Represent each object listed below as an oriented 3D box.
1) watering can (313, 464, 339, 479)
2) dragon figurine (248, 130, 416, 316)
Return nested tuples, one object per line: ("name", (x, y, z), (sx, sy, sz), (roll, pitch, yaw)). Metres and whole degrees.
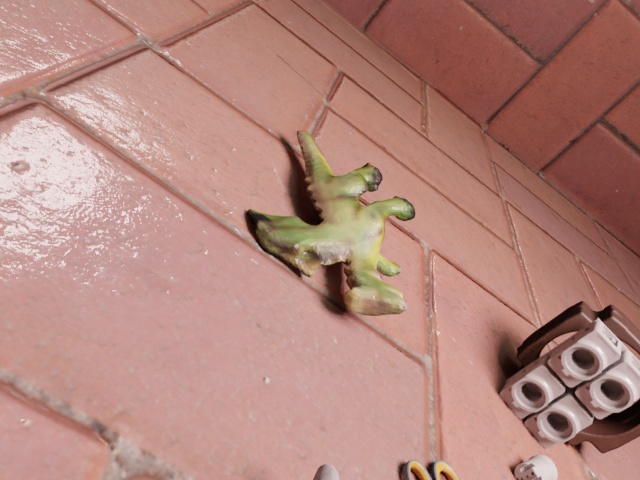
("watering can", (-0.045, 0.294, 0.281), (0.223, 0.102, 0.356), (23, 36, -29))
("dragon figurine", (0.002, -0.040, 0.788), (0.244, 0.120, 0.416), (-10, 48, -44))
